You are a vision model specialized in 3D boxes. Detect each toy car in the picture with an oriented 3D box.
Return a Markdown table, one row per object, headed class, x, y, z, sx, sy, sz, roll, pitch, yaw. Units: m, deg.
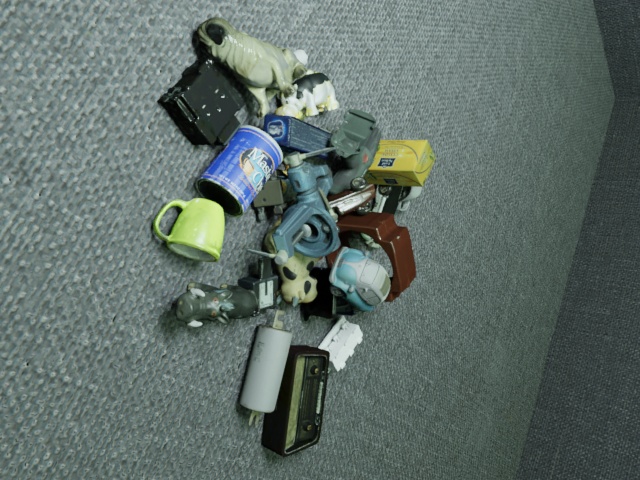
| class | x | y | z | sx | sy | sz | roll | pitch | yaw |
| --- | --- | --- | --- | --- | --- | --- | --- | --- | --- |
| toy car | 0.096 | 0.092 | 1.150 | 0.161 | 0.103 | 0.109 | 51 | 55 | -37 |
| toy car | 0.032 | -0.070 | 1.182 | 0.202 | 0.053 | 0.089 | -20 | 133 | -6 |
| toy car | 0.167 | -0.075 | 1.398 | 0.073 | 0.056 | 0.201 | 13 | 98 | -41 |

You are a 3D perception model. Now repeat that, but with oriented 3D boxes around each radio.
| class | x | y | z | sx | sy | sz | roll | pitch | yaw |
| --- | --- | --- | --- | --- | --- | --- | --- | --- | --- |
| radio | -0.051 | 0.353 | 1.211 | 0.131 | 0.073 | 0.229 | 8 | 91 | -50 |

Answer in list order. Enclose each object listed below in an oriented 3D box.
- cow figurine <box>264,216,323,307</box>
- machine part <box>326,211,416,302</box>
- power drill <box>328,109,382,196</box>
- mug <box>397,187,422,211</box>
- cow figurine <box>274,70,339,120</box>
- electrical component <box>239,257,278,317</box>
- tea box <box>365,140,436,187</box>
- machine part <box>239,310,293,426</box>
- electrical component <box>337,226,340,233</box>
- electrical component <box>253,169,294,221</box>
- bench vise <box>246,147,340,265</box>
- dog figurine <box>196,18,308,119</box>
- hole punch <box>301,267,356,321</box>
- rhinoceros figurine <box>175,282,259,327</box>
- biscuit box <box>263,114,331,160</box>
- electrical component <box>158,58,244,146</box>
| class | x | y | z | sx | sy | sz | roll | pitch | yaw |
| --- | --- | --- | --- | --- | --- | --- | --- | --- | --- |
| cow figurine | -0.058 | 0.056 | 1.147 | 0.127 | 0.086 | 0.194 | -45 | 124 | -33 |
| machine part | 0.116 | 0.035 | 1.256 | 0.087 | 0.201 | 0.201 | -40 | 125 | -41 |
| power drill | 0.082 | -0.211 | 1.230 | 0.232 | 0.086 | 0.207 | -61 | 173 | -15 |
| mug | 0.237 | -0.135 | 1.468 | 0.107 | 0.081 | 0.109 | -11 | 104 | -54 |
| cow figurine | -0.035 | -0.303 | 1.126 | 0.167 | 0.068 | 0.098 | -30 | 112 | -47 |
| electrical component | -0.126 | 0.091 | 1.100 | 0.075 | 0.048 | 0.119 | -17 | 108 | -47 |
| tea box | 0.186 | -0.190 | 1.327 | 0.068 | 0.170 | 0.098 | 49 | 58 | -44 |
| machine part | -0.113 | 0.265 | 1.122 | 0.079 | 0.079 | 0.243 | 21 | 81 | -49 |
| electrical component | -0.002 | -0.004 | 1.207 | 0.021 | 0.094 | 0.063 | 62 | 26 | -26 |
| electrical component | -0.098 | -0.096 | 1.091 | 0.045 | 0.078 | 0.102 | -77 | 154 | -70 |
| bench vise | -0.033 | -0.045 | 1.025 | 0.241 | 0.129 | 0.223 | -53 | 140 | -50 |
| dog figurine | -0.128 | -0.349 | 1.000 | 0.190 | 0.121 | 0.172 | 46 | 26 | -24 |
| hole punch | 0.022 | 0.117 | 1.224 | 0.092 | 0.116 | 0.142 | -2 | 95 | -43 |
| rhinoceros figurine | -0.192 | 0.121 | 0.981 | 0.190 | 0.112 | 0.073 | 9 | 92 | -58 |
| biscuit box | -0.044 | -0.208 | 1.098 | 0.202 | 0.059 | 0.062 | -1 | 99 | -67 |
| electrical component | -0.200 | -0.234 | 0.953 | 0.115 | 0.058 | 0.134 | -58 | 134 | -23 |
